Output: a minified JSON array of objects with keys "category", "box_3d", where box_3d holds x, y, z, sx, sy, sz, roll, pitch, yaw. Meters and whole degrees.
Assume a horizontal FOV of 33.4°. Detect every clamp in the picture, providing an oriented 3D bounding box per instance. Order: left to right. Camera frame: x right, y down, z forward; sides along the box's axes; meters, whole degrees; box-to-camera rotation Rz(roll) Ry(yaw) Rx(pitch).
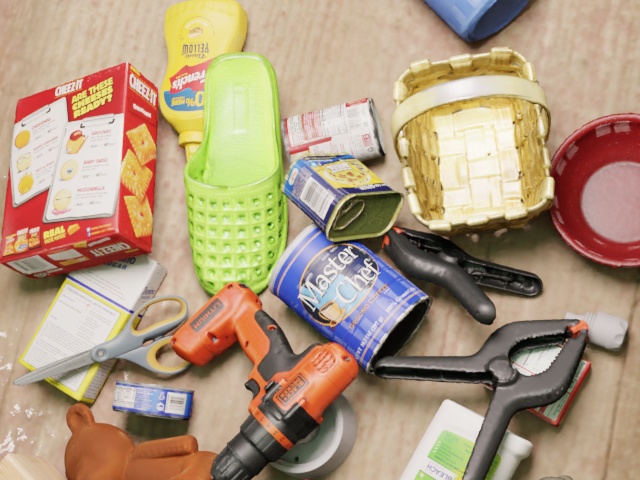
[{"category":"clamp","box_3d":[0.145,0.029,1.110,0.172,0.120,0.039,36,117,34]},{"category":"clamp","box_3d":[0.178,0.145,1.035,0.210,0.036,0.165,-22,54,-8]}]

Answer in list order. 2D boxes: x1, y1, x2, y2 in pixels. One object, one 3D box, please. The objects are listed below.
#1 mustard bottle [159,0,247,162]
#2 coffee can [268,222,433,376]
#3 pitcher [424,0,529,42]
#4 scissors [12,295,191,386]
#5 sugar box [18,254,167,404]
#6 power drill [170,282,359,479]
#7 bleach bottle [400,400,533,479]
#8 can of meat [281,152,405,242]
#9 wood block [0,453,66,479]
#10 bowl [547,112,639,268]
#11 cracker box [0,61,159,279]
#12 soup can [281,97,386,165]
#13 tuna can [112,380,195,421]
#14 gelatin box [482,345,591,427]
[{"category":"mustard bottle","box_3d":[-0.137,-0.179,1.232,0.096,0.058,0.191,-1,78,16]},{"category":"coffee can","box_3d":[0.031,0.058,1.112,0.140,0.102,0.103,39,88,18]},{"category":"pitcher","box_3d":[0.134,-0.343,1.177,0.149,0.144,0.243,-42,75,14]},{"category":"scissors","box_3d":[-0.222,0.136,1.165,0.201,0.016,0.096,-34,97,-12]},{"category":"sugar box","box_3d":[-0.256,0.086,1.207,0.093,0.048,0.176,28,81,18]},{"category":"power drill","box_3d":[-0.075,0.143,1.096,0.184,0.057,0.188,-43,51,-7]},{"category":"bleach bottle","box_3d":[0.110,0.291,1.061,0.103,0.068,0.251,26,87,18]},{"category":"can of meat","box_3d":[0.022,-0.047,1.105,0.084,0.101,0.057,43,122,32]},{"category":"wood block","box_3d":[-0.275,0.331,1.131,0.206,0.090,0.091,41,88,19]},{"category":"bowl","box_3d":[0.313,-0.046,1.093,0.162,0.055,0.162,-3,77,13]},{"category":"cracker box","box_3d":[-0.267,-0.075,1.200,0.164,0.072,0.213,-14,62,24]},{"category":"soup can","box_3d":[0.015,-0.113,1.174,0.102,0.068,0.068,-13,74,10]},{"category":"tuna can","box_3d":[-0.179,0.172,1.146,0.086,0.086,0.034,5,81,15]},{"category":"gelatin box","box_3d":[0.220,0.137,1.087,0.089,0.030,0.073,29,84,18]}]
